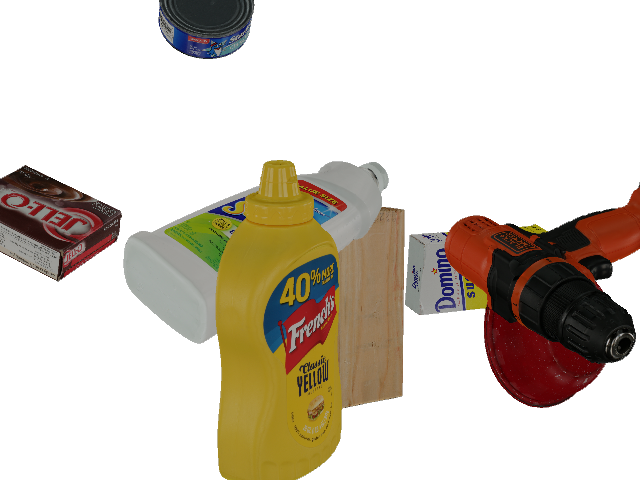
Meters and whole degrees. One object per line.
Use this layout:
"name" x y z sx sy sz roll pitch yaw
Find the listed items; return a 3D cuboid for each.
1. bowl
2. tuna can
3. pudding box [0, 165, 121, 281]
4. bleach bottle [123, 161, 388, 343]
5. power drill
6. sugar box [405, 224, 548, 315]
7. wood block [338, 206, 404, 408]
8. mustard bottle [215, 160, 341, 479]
"bowl" 0.242 0.090 1.070 0.161 0.162 0.055 0 -1 -32
"tuna can" -0.105 -0.207 0.973 0.086 0.086 0.034 0 -32 -11
"pudding box" -0.250 -0.017 0.954 0.113 0.039 0.089 23 31 16
"bleach bottle" -0.039 -0.011 0.906 0.103 0.068 0.250 37 48 25
"power drill" 0.206 0.016 0.748 0.187 0.057 0.185 -12 28 -22
"sugar box" 0.192 0.035 1.294 0.176 0.093 0.048 -6 20 -22
"wood block" 0.030 0.067 1.168 0.090 0.206 0.091 -5 9 -36
"mustard bottle" -0.024 0.047 0.649 0.058 0.192 0.096 10 19 34
